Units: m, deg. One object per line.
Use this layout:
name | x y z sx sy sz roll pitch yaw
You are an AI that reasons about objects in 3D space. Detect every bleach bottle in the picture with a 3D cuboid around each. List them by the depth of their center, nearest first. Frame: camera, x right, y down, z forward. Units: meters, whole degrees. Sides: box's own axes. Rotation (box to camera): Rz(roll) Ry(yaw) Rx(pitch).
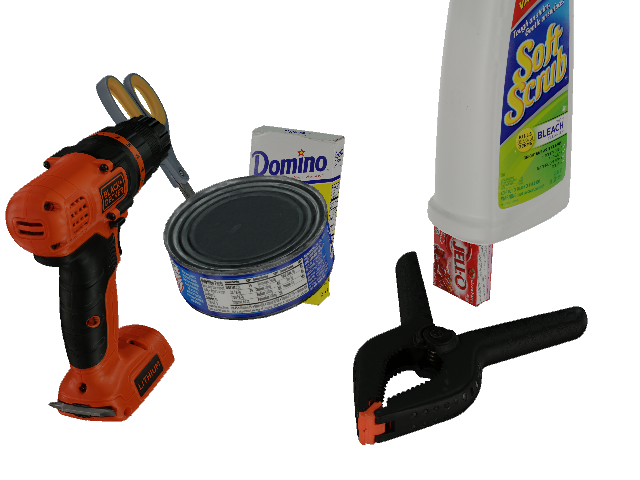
bleach bottle | 0.118 -0.128 0.690 0.102 0.251 0.068 -23 33 -30

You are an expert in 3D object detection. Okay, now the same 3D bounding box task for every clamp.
clamp | 0.081 0.078 0.805 0.165 0.036 0.209 23 40 34

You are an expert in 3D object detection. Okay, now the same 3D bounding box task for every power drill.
power drill | -0.148 0.017 0.755 0.057 0.188 0.184 3 24 19

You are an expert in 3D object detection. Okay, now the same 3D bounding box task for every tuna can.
tuna can | -0.036 0.003 0.555 0.086 0.034 0.086 -7 35 5

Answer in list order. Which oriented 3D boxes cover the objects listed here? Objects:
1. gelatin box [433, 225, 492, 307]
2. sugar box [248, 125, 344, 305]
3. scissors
gelatin box | 0.172 0.026 1.296 0.030 0.089 0.073 -23 34 -34
sugar box | -0.031 -0.027 1.120 0.093 0.176 0.048 8 16 14
scissors | -0.133 -0.074 0.977 0.016 0.201 0.096 -28 26 20
